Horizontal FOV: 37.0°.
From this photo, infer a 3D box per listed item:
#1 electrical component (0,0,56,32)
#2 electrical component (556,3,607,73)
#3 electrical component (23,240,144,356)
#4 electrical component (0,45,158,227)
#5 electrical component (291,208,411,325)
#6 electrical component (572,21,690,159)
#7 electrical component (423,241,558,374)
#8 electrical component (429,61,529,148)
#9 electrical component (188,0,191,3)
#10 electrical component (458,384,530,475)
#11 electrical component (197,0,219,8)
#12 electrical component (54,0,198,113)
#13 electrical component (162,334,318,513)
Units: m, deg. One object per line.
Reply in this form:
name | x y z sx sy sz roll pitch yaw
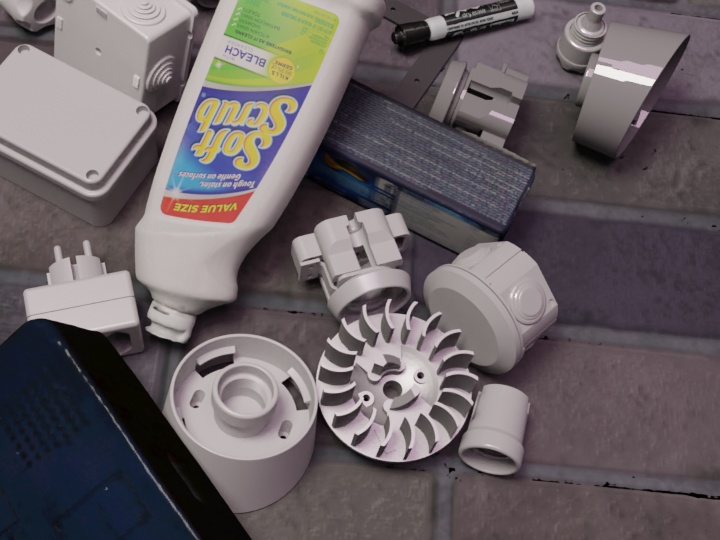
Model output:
electrical component | -0.249 -0.209 0.793 0.043 0.043 0.062 -38 73 -22
electrical component | 0.172 -0.180 0.820 0.035 0.061 0.035 3 64 -6
electrical component | -0.179 0.016 0.689 0.066 0.047 0.076 -11 66 -12
electrical component | -0.203 -0.092 0.733 0.113 0.057 0.078 28 64 7
electrical component | 0.000 0.000 0.713 0.078 0.058 0.057 -14 64 -14
electrical component | 0.193 -0.130 0.779 0.064 0.099 0.099 18 63 9
electrical component | 0.084 0.023 0.701 0.051 0.080 0.080 -36 73 -27
electrical component | 0.083 -0.118 0.781 0.057 0.058 0.078 22 64 1
electrical component | -0.174 -0.220 0.800 0.089 0.055 0.050 39 66 12
electrical component | 0.087 0.101 0.685 0.040 0.040 0.046 18 58 2
electrical component | -0.098 -0.250 0.813 0.079 0.043 0.077 -21 80 13
electrical component | -0.166 -0.162 0.750 0.100 0.099 0.048 37 52 11
electrical component | -0.075 0.092 0.669 0.099 0.064 0.099 7 50 -8
